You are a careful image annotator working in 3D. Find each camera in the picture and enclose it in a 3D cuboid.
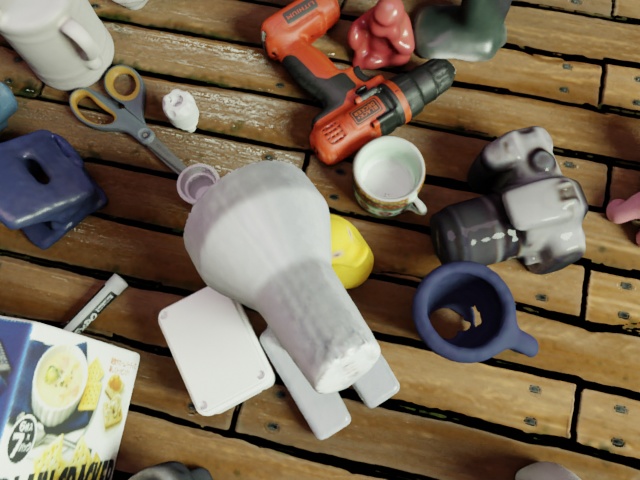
[{"bbox_3d":[0.179,-0.032,0.572,0.137,0.101,0.143,-15,73,-2],"label":"camera"}]

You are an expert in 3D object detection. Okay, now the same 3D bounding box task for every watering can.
[{"bbox_3d":[-0.312,-0.256,0.611,0.172,0.194,0.101,14,74,7],"label":"watering can"}]

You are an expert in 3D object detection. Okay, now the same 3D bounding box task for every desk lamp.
[{"bbox_3d":[-0.012,0.059,0.492,0.118,0.213,0.203,-32,74,-7],"label":"desk lamp"}]

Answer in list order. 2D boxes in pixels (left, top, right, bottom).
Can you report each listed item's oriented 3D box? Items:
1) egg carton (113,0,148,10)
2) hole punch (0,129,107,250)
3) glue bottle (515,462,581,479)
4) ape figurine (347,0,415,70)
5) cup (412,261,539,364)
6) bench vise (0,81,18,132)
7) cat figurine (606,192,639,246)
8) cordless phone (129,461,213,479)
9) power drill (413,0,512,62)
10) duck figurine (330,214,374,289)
[{"bbox_3d":[-0.197,-0.347,0.699,0.150,0.069,0.107,-22,73,-4],"label":"egg carton"},{"bbox_3d":[-0.299,-0.063,0.605,0.101,0.091,0.108,-41,76,-10],"label":"hole punch"},{"bbox_3d":[0.207,0.222,0.455,0.037,0.173,0.078,-22,73,-4],"label":"glue bottle"},{"bbox_3d":[0.073,-0.237,0.643,0.077,0.092,0.076,36,78,12],"label":"ape figurine"},{"bbox_3d":[0.141,0.080,0.542,0.117,0.095,0.092,27,76,10],"label":"cup"},{"bbox_3d":[-0.409,-0.111,0.556,0.121,0.220,0.207,10,74,6],"label":"bench vise"},{"bbox_3d":[0.362,-0.065,0.566,0.067,0.118,0.128,40,79,13],"label":"cat figurine"},{"bbox_3d":[-0.127,0.255,0.451,0.094,0.185,0.147,-33,74,-7],"label":"cordless phone"},{"bbox_3d":[0.153,-0.277,0.592,0.229,0.208,0.075,2,73,3],"label":"power drill"},{"bbox_3d":[0.005,0.002,0.576,0.104,0.086,0.077,29,76,11],"label":"duck figurine"}]
